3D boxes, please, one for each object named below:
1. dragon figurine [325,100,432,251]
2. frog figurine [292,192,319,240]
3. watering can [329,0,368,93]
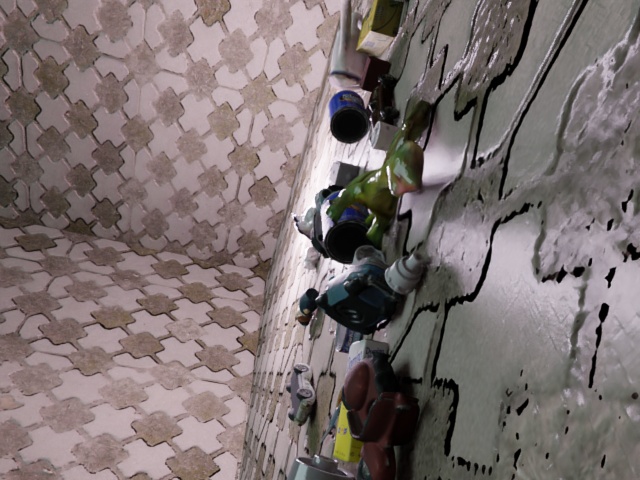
[{"bbox_3d":[0.124,-0.126,0.883,0.122,0.240,0.416,33,19,-6],"label":"dragon figurine"},{"bbox_3d":[0.005,-0.078,1.554,0.158,0.122,0.139,-38,10,13],"label":"frog figurine"},{"bbox_3d":[0.082,-0.544,1.462,0.104,0.224,0.347,11,2,14],"label":"watering can"}]
